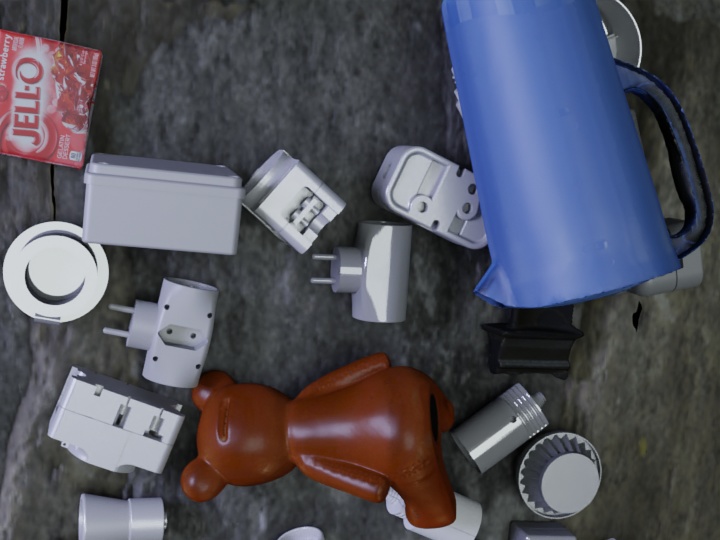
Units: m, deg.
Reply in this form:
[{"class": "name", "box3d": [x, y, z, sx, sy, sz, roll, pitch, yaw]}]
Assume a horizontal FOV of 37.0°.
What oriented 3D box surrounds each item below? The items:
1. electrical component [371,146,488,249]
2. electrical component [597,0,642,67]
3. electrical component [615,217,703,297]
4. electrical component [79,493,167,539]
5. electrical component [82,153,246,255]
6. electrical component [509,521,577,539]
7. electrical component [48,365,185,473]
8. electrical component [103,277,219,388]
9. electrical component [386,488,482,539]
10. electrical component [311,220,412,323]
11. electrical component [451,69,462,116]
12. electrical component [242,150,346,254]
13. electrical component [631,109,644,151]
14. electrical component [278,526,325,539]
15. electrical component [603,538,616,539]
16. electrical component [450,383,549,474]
[{"class": "electrical component", "box3d": [0.061, -0.058, 0.852, 0.095, 0.059, 0.053, 25, 91, -15]}, {"class": "electrical component", "box3d": [0.165, -0.174, 0.859, 0.099, 0.064, 0.099, -2, 98, -13]}, {"class": "electrical component", "box3d": [0.228, -0.012, 0.879, 0.059, 0.095, 0.053, -11, 100, -12]}, {"class": "electrical component", "box3d": [-0.184, 0.195, 0.838, 0.065, 0.044, 0.044, 2, 97, -19]}, {"class": "electrical component", "box3d": [-0.145, -0.048, 0.779, 0.109, 0.109, 0.056, 5, 99, -14]}, {"class": "electrical component", "box3d": [0.158, 0.265, 0.910, 0.047, 0.076, 0.083, 5, 96, -14]}, {"class": "electrical component", "box3d": [-0.187, 0.117, 0.821, 0.089, 0.050, 0.055, 22, 91, -15]}, {"class": "electrical component", "box3d": [-0.155, 0.044, 0.822, 0.079, 0.043, 0.077, 12, 95, -15]}, {"class": "electrical component", "box3d": [0.056, 0.198, 0.893, 0.081, 0.043, 0.043, 26, 91, -15]}, {"class": "electrical component", "box3d": [0.000, 0.000, 0.853, 0.079, 0.044, 0.077, 2, 97, -14]}, {"class": "electrical component", "box3d": [0.095, -0.141, 0.859, 0.040, 0.040, 0.078, -30, 103, -8]}, {"class": "electrical component", "box3d": [-0.055, -0.053, 0.809, 0.056, 0.089, 0.050, 42, 87, -15]}, {"class": "electrical component", "box3d": [0.179, -0.090, 0.875, 0.096, 0.061, 0.061, -17, 101, -11]}, {"class": "electrical component", "box3d": [-0.045, 0.239, 0.878, 0.040, 0.040, 0.046, -16, 107, -11]}, {"class": "electrical component", "box3d": [0.220, 0.276, 0.903, 0.079, 0.121, 0.063, -15, 98, -11]}, {"class": "electrical component", "box3d": [0.121, 0.129, 0.900, 0.081, 0.043, 0.043, -35, 104, -7]}]
